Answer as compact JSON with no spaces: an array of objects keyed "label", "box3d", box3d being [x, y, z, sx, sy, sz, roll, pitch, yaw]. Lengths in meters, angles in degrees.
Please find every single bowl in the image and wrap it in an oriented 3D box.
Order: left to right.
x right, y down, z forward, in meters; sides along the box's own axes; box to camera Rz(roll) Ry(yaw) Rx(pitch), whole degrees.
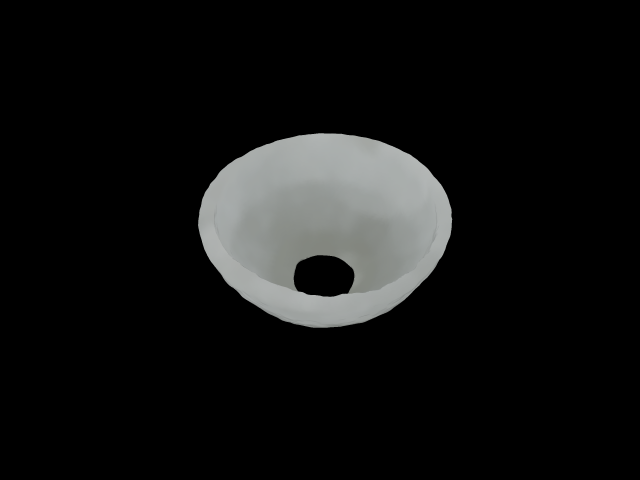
[{"label":"bowl","box3d":[0.004,0.001,0.400,0.167,0.075,0.167,0,45,0]}]
